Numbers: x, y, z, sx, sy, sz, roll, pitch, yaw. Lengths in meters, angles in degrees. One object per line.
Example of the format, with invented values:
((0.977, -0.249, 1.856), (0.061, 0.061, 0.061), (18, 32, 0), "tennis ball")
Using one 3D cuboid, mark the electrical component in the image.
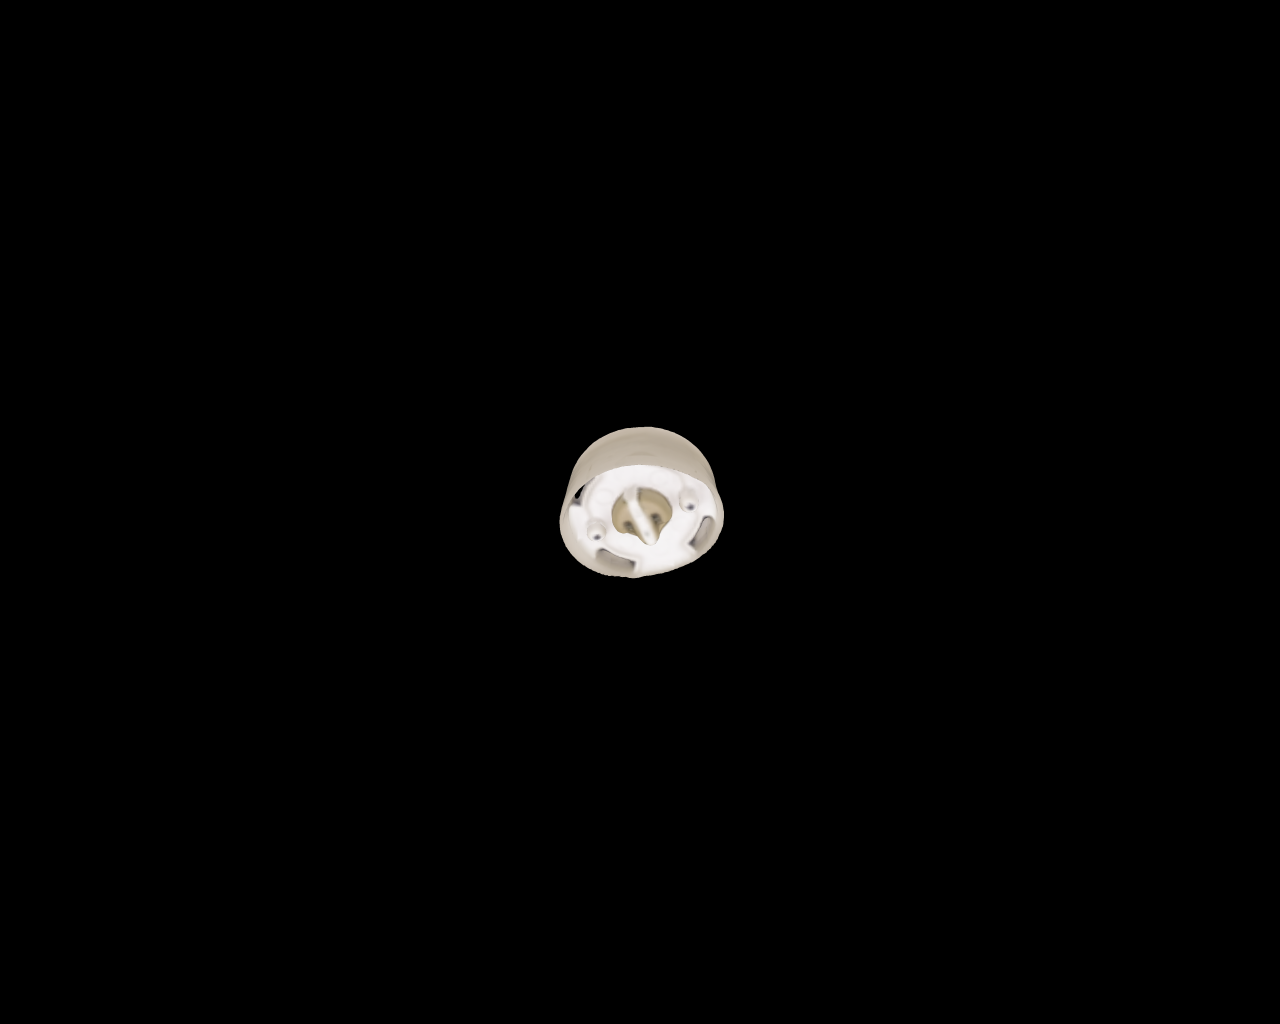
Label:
((0.001, -0.003, 0.650), (0.099, 0.099, 0.064), (0, 34, 0), "electrical component")
